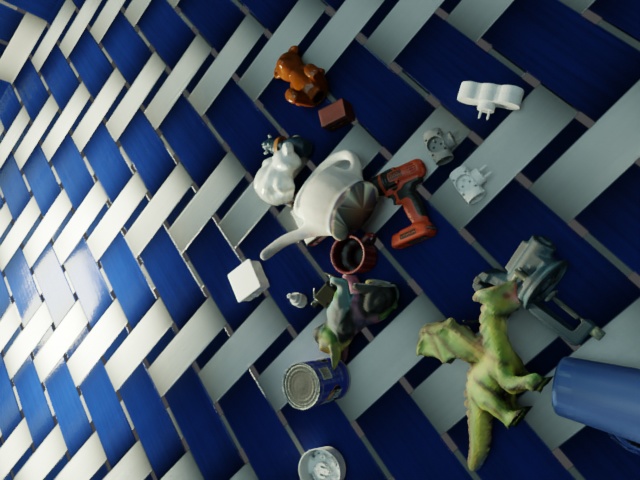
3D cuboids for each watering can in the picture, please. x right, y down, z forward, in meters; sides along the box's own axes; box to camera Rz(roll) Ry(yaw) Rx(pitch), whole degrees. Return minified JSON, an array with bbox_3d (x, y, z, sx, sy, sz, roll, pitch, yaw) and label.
[{"bbox_3d":[0.004,-0.062,1.238,0.102,0.348,0.227,36,-4,-41],"label":"watering can"}]

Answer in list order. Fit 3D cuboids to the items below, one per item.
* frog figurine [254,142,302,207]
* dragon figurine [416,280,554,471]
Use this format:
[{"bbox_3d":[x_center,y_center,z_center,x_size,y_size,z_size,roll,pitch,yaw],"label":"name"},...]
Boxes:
[{"bbox_3d":[-0.108,-0.173,1.351,0.123,0.140,0.155,-5,-42,-19],"label":"frog figurine"},{"bbox_3d":[0.295,0.255,1.003,0.246,0.402,0.123,39,33,28],"label":"dragon figurine"}]
